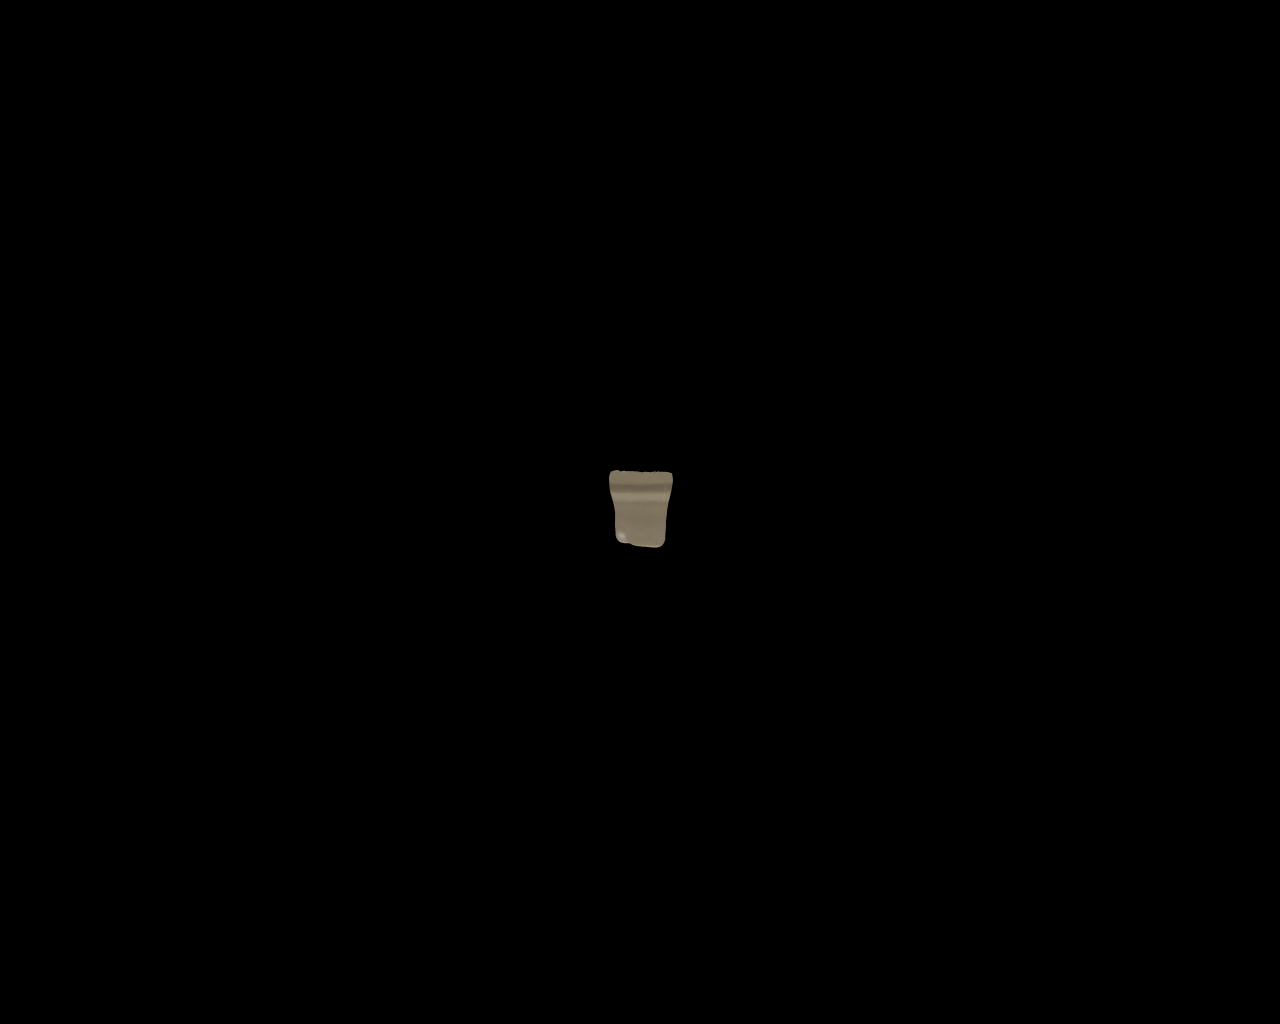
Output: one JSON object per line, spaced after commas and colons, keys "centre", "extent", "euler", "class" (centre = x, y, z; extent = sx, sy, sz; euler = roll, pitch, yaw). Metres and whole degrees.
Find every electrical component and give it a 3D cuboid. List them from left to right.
{"centre": [0.001, -0.003, 0.650], "extent": [0.040, 0.046, 0.040], "euler": [0, 2, 0], "class": "electrical component"}
